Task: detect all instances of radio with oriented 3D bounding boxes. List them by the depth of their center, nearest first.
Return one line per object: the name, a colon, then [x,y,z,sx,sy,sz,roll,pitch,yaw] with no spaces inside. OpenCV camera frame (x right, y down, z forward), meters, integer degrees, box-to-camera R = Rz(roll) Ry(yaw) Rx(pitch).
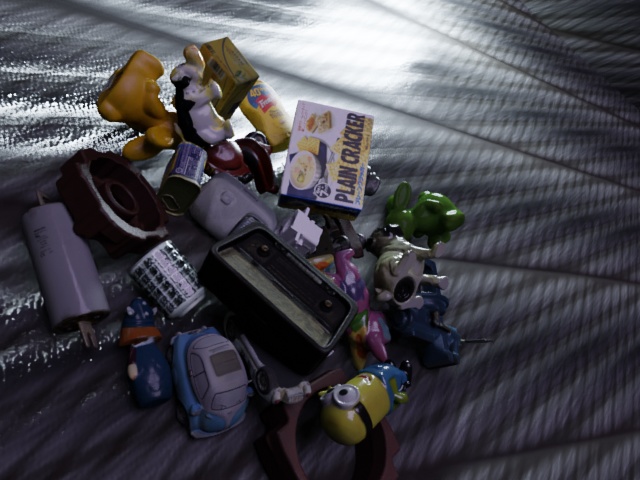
radio: [-0.059,0.081,0.819,0.230,0.073,0.131,42,39,7]

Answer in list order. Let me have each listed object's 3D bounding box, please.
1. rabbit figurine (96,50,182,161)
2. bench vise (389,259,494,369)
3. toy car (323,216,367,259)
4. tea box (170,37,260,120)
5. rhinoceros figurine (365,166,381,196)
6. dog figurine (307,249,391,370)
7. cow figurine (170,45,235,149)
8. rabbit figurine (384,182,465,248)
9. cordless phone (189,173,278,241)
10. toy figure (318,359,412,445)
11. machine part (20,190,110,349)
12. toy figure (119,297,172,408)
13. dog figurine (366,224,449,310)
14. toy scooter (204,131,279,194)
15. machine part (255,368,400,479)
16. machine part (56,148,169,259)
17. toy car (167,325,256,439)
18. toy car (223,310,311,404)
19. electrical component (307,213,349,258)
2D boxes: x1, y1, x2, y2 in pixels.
rabbit figurine: [-0.287,-0.215,0.933,0.173,0.122,0.162,37,40,-40]
bench vise: [0.227,0.134,1.107,0.223,0.129,0.240,19,58,-31]
toy car: [0.028,-0.048,1.109,0.089,0.053,0.202,-8,68,-62]
tea box: [-0.198,-0.278,0.997,0.098,0.169,0.068,52,47,-1]
rhinoceros figurine: [0.044,-0.157,1.158,0.190,0.112,0.073,29,67,-4]
dog figurine: [0.037,0.134,0.969,0.191,0.108,0.219,-13,74,-43]
cow figurine: [-0.214,-0.236,0.909,0.098,0.068,0.167,-23,109,-6]
rabbit figurine: [0.216,-0.054,1.219,0.170,0.121,0.159,-17,71,-27]
cordless phone: [-0.173,-0.011,0.915,0.146,0.089,0.184,41,50,-10]
toy figure: [0.077,0.244,0.828,0.180,0.082,0.089,-14,70,-45]
machine part: [-0.354,0.037,0.745,0.079,0.079,0.243,-12,72,-41]
toy figure: [-0.251,0.157,0.763,0.058,0.064,0.154,-20,68,-4]
dog figurine: [0.129,0.047,1.042,0.172,0.191,0.121,-15,113,-32]
toy scooter: [-0.145,-0.138,1.020,0.184,0.075,0.135,-20,78,-48]
machine part: [0.014,0.323,0.845,0.201,0.087,0.201,-20,79,-43]
machine part: [-0.307,-0.055,0.807,0.179,0.056,0.179,51,16,-21]
toy car: [-0.153,0.196,0.784,0.109,0.103,0.161,-5,69,-41]
toy car: [-0.085,0.176,0.830,0.073,0.056,0.202,-1,34,-37]
electrical component: [-0.003,-0.002,1.035,0.045,0.102,0.078,-106,171,-53]
